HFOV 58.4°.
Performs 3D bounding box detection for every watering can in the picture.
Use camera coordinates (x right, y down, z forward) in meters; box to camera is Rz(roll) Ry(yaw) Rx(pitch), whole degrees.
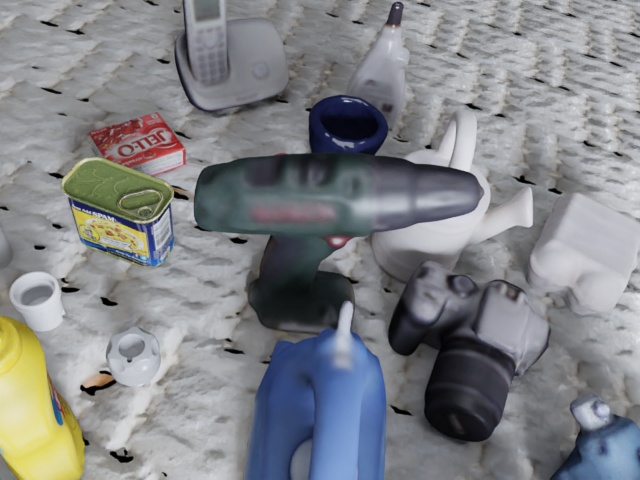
[{"bbox_3d":[0.129,-0.047,0.588,0.173,0.194,0.101,-2,53,-13],"label":"watering can"}]

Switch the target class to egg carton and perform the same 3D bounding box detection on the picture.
[{"bbox_3d":[0.303,0.013,0.655,0.107,0.069,0.150,30,53,12],"label":"egg carton"}]

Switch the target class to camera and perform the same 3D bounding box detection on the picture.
[{"bbox_3d":[0.132,0.102,0.531,0.143,0.101,0.137,25,52,9],"label":"camera"}]

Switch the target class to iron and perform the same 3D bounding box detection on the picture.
[{"bbox_3d":[0.003,0.177,0.420,0.118,0.141,0.258,8,51,-5],"label":"iron"}]

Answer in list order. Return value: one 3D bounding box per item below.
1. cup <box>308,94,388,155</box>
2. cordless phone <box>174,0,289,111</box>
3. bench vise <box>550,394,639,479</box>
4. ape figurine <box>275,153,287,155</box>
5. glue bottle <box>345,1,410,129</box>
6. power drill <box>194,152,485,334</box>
[{"bbox_3d":[0.027,-0.098,0.671,0.092,0.095,0.117,4,52,-8],"label":"cup"},{"bbox_3d":[-0.108,-0.261,0.715,0.148,0.185,0.094,-23,59,-26],"label":"cordless phone"},{"bbox_3d":[0.270,0.199,0.405,0.207,0.220,0.122,36,54,17],"label":"bench vise"},{"bbox_3d":[-0.041,-0.058,0.628,0.078,0.092,0.076,-9,54,-17],"label":"ape figurine"},{"bbox_3d":[0.080,-0.221,0.729,0.078,0.173,0.037,12,51,-1],"label":"glue bottle"},{"bbox_3d":[0.005,0.002,0.515,0.229,0.208,0.075,6,51,-6],"label":"power drill"}]
